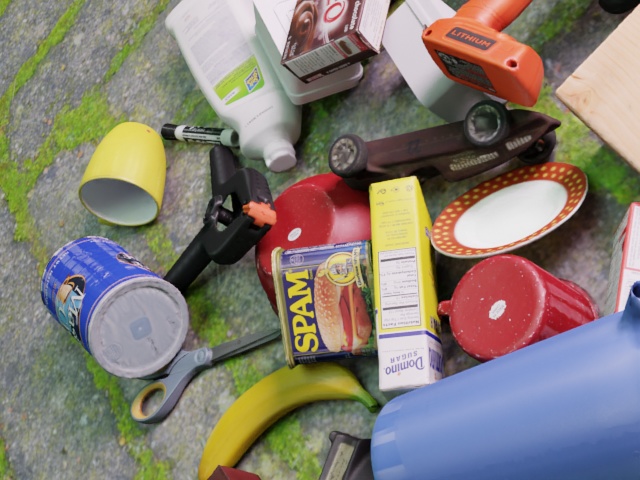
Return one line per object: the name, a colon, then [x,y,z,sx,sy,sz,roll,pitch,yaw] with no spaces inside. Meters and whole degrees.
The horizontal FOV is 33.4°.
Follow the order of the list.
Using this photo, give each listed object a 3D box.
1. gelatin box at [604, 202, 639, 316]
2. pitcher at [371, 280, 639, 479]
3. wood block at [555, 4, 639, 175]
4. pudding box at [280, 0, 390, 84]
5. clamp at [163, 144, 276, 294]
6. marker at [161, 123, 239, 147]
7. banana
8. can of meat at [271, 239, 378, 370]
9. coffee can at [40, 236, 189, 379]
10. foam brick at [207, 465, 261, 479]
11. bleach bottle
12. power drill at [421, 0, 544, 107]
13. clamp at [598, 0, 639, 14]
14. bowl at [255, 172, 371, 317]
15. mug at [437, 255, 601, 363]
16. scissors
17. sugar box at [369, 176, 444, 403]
gelatin box: [0.222,0.026,0.751,0.030,0.073,0.089,10,74,9]
pitcher: [0.162,0.135,0.699,0.243,0.144,0.149,-24,63,35]
wood block: [0.271,-0.061,0.737,0.091,0.090,0.206,-47,47,13]
pudding box: [0.018,-0.203,0.956,0.090,0.039,0.113,-17,50,39]
clamp: [-0.090,-0.031,1.028,0.210,0.036,0.164,-15,56,63]
marker: [-0.131,-0.114,1.154,0.121,0.020,0.020,10,77,43]
banana: [-0.039,0.152,0.942,0.198,0.037,0.069,-30,51,27]
can of meat: [0.010,0.052,0.894,0.084,0.057,0.102,-7,95,8]
coffee can: [-0.208,0.064,1.069,0.140,0.102,0.103,29,90,52]
foam brick: [-0.067,0.242,0.915,0.053,0.051,0.078,-53,47,9]
bleach bottle: [-0.083,-0.163,1.107,0.103,0.068,0.251,-39,52,21]
power drill: [0.181,-0.193,0.812,0.185,0.057,0.187,28,77,44]
clamp: [0.296,-0.222,0.819,0.172,0.039,0.120,23,107,37]
bowl: [-0.006,0.001,0.971,0.162,0.055,0.162,-18,60,34]
mug: [0.140,0.059,0.799,0.117,0.081,0.093,6,75,42]
scissors: [-0.120,0.133,1.034,0.202,0.016,0.096,-5,65,40]
sugar box: [0.071,0.048,0.854,0.048,0.093,0.176,-10,64,11]
